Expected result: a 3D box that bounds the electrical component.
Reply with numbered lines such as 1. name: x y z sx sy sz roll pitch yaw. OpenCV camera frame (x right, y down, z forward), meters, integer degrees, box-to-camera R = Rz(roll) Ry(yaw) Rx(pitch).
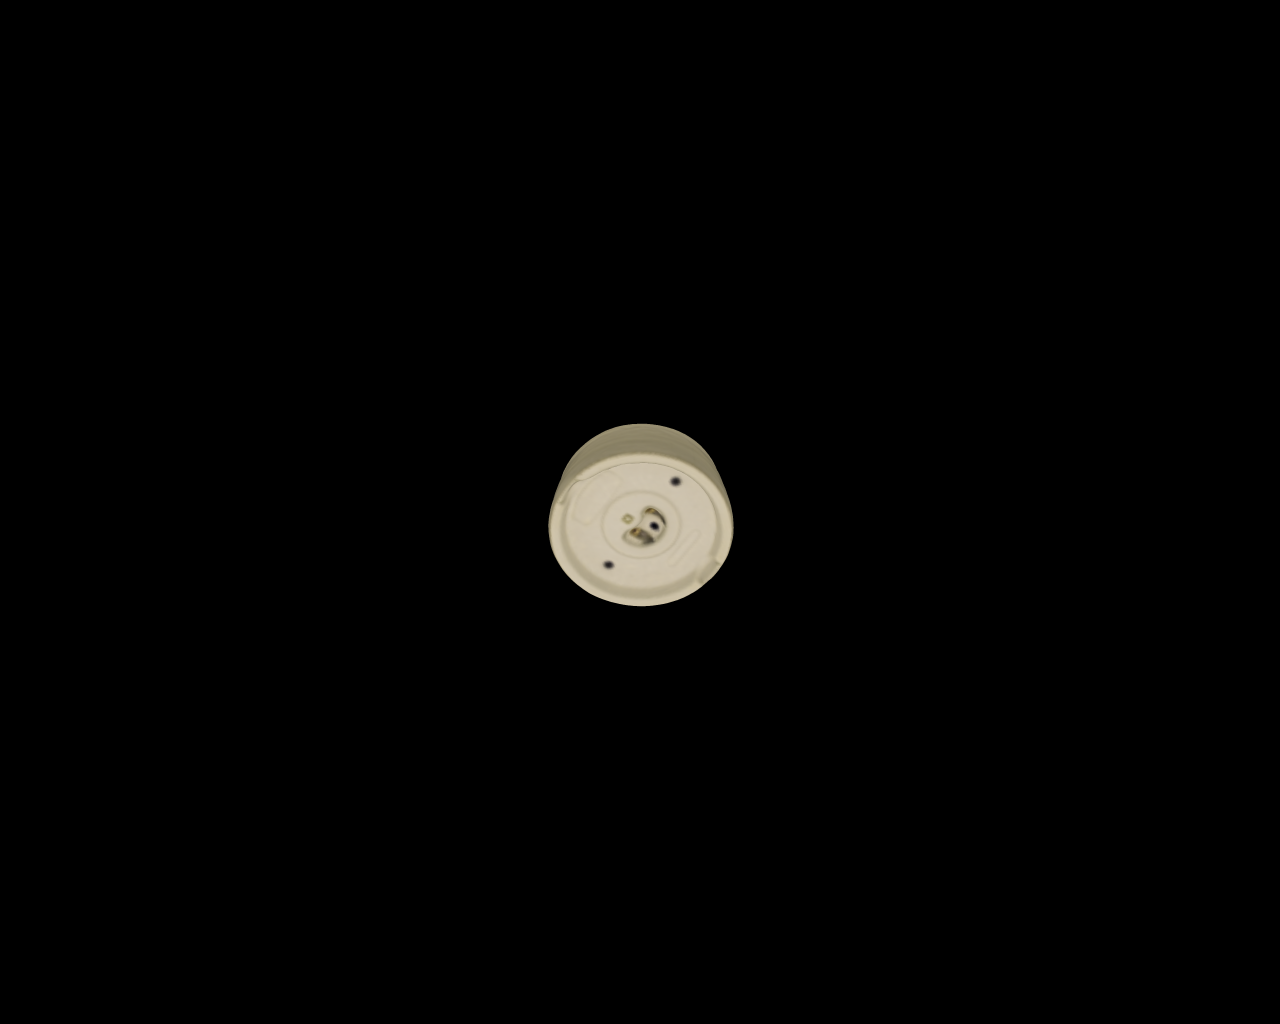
1. electrical component: 0.001 -0.003 0.650 0.108 0.108 0.060 0 31 0
